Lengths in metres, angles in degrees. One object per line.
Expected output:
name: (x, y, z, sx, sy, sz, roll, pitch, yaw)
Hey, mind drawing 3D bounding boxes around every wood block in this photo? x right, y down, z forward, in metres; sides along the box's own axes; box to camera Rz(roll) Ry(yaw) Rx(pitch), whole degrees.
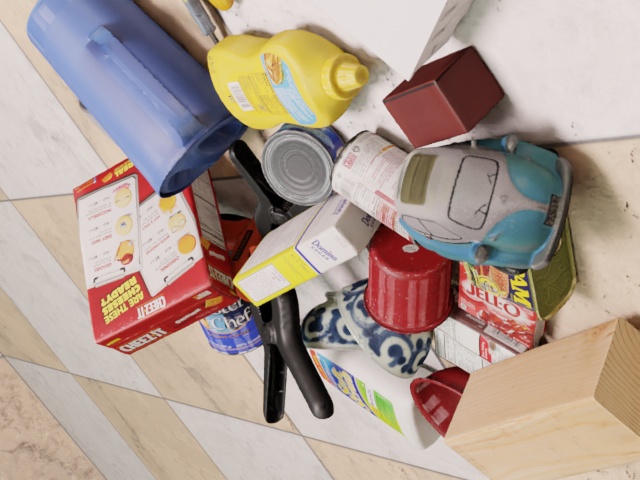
wood block: (0.221, 0.157, 0.984, 0.090, 0.090, 0.206, 39, 145, -13)

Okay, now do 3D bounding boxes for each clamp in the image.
clamp: (-0.039, 0.107, 1.186, 0.165, 0.036, 0.210, -9, 90, 64)
clamp: (-0.030, -0.036, 1.173, 0.120, 0.039, 0.171, 18, 146, 29)

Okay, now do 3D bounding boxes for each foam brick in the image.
foam brick: (0.100, -0.116, 0.870, 0.051, 0.053, 0.078, 53, 154, -14)

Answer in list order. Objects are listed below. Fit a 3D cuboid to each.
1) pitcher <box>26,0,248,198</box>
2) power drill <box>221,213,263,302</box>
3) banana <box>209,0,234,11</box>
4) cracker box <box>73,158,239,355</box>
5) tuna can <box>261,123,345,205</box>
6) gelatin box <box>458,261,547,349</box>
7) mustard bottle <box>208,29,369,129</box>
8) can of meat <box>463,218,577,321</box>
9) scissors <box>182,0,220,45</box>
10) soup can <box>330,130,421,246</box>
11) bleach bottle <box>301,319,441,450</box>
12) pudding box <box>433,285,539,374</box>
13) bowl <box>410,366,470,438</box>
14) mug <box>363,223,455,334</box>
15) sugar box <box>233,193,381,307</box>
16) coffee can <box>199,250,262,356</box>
pitcher: (-0.198, -0.174, 1.135, 0.243, 0.144, 0.149, 46, 132, 6)
power drill: (-0.147, 0.019, 1.292, 0.188, 0.184, 0.057, 13, 157, 35)
banana: (-0.105, -0.285, 0.945, 0.070, 0.037, 0.198, 38, 153, 16)
cracker box: (-0.194, 0.003, 1.241, 0.072, 0.164, 0.214, 33, -144, -54)
tuna can: (-0.016, -0.078, 1.073, 0.086, 0.033, 0.086, 13, 123, 21)
gelatin box: (0.175, 0.055, 1.025, 0.089, 0.030, 0.073, 31, 150, 27)
mustard bottle: (-0.023, -0.149, 0.993, 0.192, 0.058, 0.096, 8, 134, 52)
can of meat: (0.172, 0.010, 0.940, 0.084, 0.057, 0.102, 25, 146, 41)
scissors: (-0.126, -0.231, 1.070, 0.096, 0.016, 0.201, 51, 174, 37)
soup can: (0.068, -0.049, 0.991, 0.102, 0.068, 0.068, 35, 152, 22)
bleach bottle: (0.045, 0.165, 1.335, 0.251, 0.068, 0.102, 24, 146, 41)
pudding box: (0.169, 0.106, 1.098, 0.114, 0.039, 0.090, 31, 151, 31)
bowl: (0.178, 0.189, 1.171, 0.162, 0.055, 0.162, 36, 158, 17)
mug: (0.083, 0.025, 1.061, 0.117, 0.093, 0.081, 51, 156, 37)
sugar box: (-0.007, 0.002, 1.094, 0.048, 0.093, 0.177, 48, 138, -15)
coffee can: (-0.122, 0.067, 1.391, 0.103, 0.102, 0.140, 23, 146, 38)
